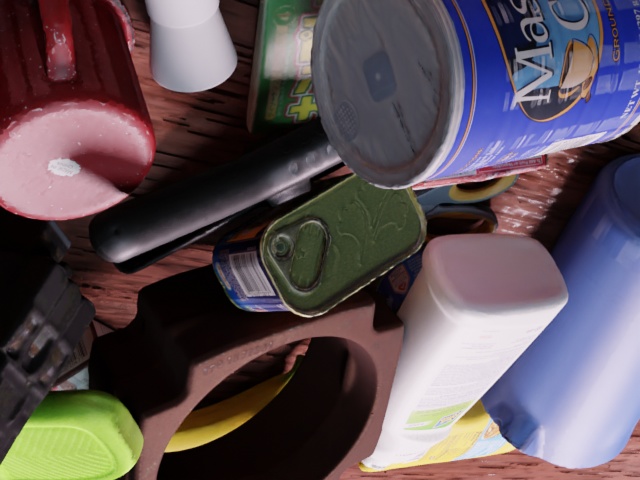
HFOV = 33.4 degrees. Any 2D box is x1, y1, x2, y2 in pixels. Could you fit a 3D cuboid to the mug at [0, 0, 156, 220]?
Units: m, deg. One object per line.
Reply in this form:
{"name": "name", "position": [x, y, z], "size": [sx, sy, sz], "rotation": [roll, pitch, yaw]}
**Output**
{"name": "mug", "position": [-0.122, -0.071, 0.491], "size": [0.093, 0.081, 0.117], "rotation": [-7, 142, -21]}

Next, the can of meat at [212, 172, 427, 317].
{"name": "can of meat", "position": [-0.004, 0.001, 0.615], "size": [0.102, 0.057, 0.084], "rotation": [-32, -169, -25]}

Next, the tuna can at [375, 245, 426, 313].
{"name": "tuna can", "position": [0.086, 0.039, 0.793], "size": [0.086, 0.034, 0.086], "rotation": [-15, 144, -11]}

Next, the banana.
{"name": "banana", "position": [-0.099, 0.141, 0.828], "size": [0.197, 0.037, 0.069], "rotation": [-18, 122, -10]}

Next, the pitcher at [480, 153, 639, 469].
{"name": "pitcher", "position": [0.224, 0.050, 0.817], "size": [0.145, 0.149, 0.243], "rotation": [5, 135, -11]}

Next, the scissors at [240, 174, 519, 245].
{"name": "scissors", "position": [0.051, -0.032, 0.696], "size": [0.201, 0.016, 0.096], "rotation": [10, 132, -38]}

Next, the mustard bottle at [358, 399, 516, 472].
{"name": "mustard bottle", "position": [0.129, 0.164, 0.959], "size": [0.191, 0.058, 0.096], "rotation": [1, 139, -29]}

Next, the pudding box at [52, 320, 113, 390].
{"name": "pudding box", "position": [-0.172, 0.109, 0.738], "size": [0.113, 0.039, 0.090], "rotation": [-32, 145, 13]}

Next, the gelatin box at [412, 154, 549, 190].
{"name": "gelatin box", "position": [0.079, -0.047, 0.640], "size": [0.089, 0.030, 0.073], "rotation": [-9, -179, -25]}

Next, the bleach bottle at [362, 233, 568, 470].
{"name": "bleach bottle", "position": [0.078, 0.098, 0.781], "size": [0.102, 0.068, 0.251], "rotation": [-2, 142, -26]}

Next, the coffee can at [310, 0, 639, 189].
{"name": "coffee can", "position": [0.081, -0.087, 0.516], "size": [0.140, 0.103, 0.103], "rotation": [-14, 146, -33]}

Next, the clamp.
{"name": "clamp", "position": [-0.030, -0.034, 0.582], "size": [0.209, 0.036, 0.165], "rotation": [-27, -179, -15]}
